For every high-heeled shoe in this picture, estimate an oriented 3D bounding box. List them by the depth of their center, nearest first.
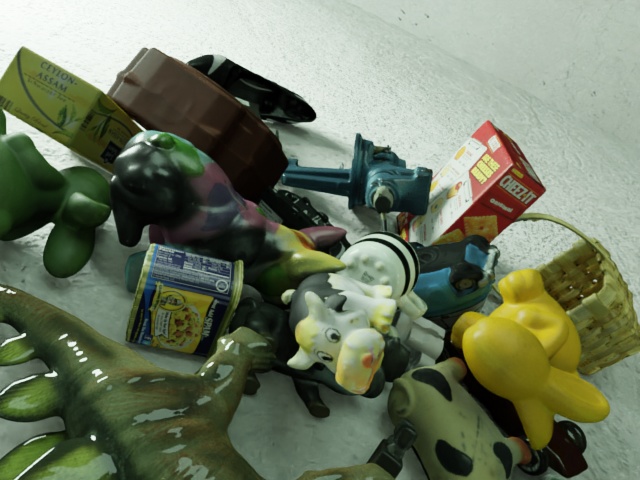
[{"bbox_3d":[-0.112,-0.249,0.932,0.145,0.086,0.248,28,16,22],"label":"high-heeled shoe"}]

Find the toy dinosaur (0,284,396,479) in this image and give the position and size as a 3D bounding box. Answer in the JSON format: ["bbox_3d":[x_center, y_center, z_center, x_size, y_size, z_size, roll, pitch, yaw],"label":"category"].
[{"bbox_3d":[-0.111,0.144,0.374,0.472,0.105,0.198,35,36,20],"label":"toy dinosaur"}]

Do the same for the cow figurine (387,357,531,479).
[{"bbox_3d":[0.130,0.204,0.489,0.127,0.085,0.195,5,40,-42],"label":"cow figurine"}]

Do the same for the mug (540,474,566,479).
[{"bbox_3d":[0.245,0.275,0.489,0.107,0.080,0.110,28,22,-21],"label":"mug"}]

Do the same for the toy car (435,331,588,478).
[{"bbox_3d":[0.208,0.181,0.608,0.089,0.053,0.202,1,37,-39],"label":"toy car"}]

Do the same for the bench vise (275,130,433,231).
[{"bbox_3d":[0.042,-0.090,0.812,0.241,0.128,0.224,7,35,5],"label":"bench vise"}]

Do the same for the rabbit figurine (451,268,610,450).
[{"bbox_3d":[0.193,0.120,0.533,0.173,0.122,0.162,13,46,-58],"label":"rabbit figurine"}]

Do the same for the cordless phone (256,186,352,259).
[{"bbox_3d":[-0.002,-0.002,0.706,0.147,0.088,0.184,43,23,24],"label":"cordless phone"}]

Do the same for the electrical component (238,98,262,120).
[{"bbox_3d":[-0.152,-0.182,0.848,0.115,0.058,0.134,14,34,-18],"label":"electrical component"}]

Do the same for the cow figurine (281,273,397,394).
[{"bbox_3d":[0.010,0.065,0.436,0.098,0.068,0.167,19,6,4],"label":"cow figurine"}]

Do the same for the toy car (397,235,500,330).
[{"bbox_3d":[0.153,0.061,0.682,0.102,0.162,0.109,64,34,-23],"label":"toy car"}]

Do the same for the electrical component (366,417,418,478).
[{"bbox_3d":[0.051,0.196,0.458,0.021,0.094,0.063,34,-5,12],"label":"electrical component"}]

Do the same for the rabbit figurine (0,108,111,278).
[{"bbox_3d":[-0.266,-0.047,0.518,0.159,0.121,0.170,37,17,26],"label":"rabbit figurine"}]

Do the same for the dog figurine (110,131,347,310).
[{"bbox_3d":[-0.081,-0.015,0.544,0.219,0.191,0.108,2,27,1],"label":"dog figurine"}]

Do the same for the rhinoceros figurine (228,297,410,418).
[{"bbox_3d":[0.000,0.113,0.539,0.190,0.073,0.112,16,23,-16],"label":"rhinoceros figurine"}]

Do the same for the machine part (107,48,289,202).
[{"bbox_3d":[-0.144,-0.137,0.674,0.201,0.087,0.201,36,-3,11],"label":"machine part"}]

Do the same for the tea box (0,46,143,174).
[{"bbox_3d":[-0.267,-0.132,0.599,0.098,0.068,0.169,29,-6,0],"label":"tea box"}]
